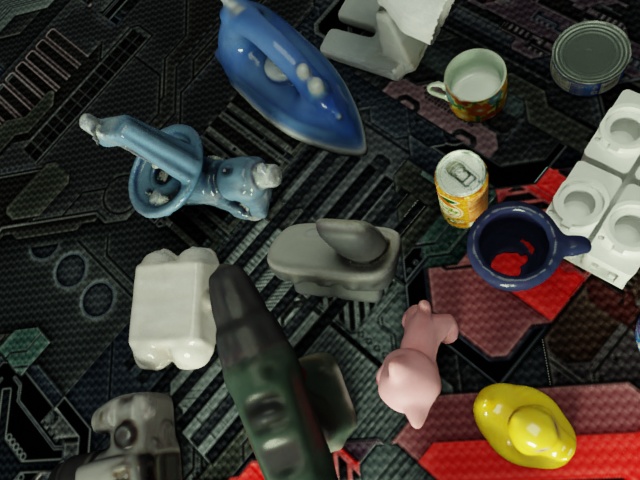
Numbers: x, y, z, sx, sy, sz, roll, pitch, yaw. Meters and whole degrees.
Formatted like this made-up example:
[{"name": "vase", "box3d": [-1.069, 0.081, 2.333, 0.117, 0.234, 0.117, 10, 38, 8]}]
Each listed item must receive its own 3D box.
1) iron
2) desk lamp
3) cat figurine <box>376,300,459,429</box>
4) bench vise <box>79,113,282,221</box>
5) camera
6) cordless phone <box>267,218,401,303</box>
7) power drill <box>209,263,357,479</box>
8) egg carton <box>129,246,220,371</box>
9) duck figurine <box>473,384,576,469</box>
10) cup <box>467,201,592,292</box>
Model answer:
[{"name": "iron", "box3d": [-0.040, -0.216, 0.719, 0.118, 0.142, 0.257, -44, 67, -2]}, {"name": "desk lamp", "box3d": [0.079, -0.284, 0.669, 0.202, 0.214, 0.118, 23, 80, 21]}, {"name": "cat figurine", "box3d": [0.097, 0.123, 0.587, 0.067, 0.118, 0.128, 12, 76, 19]}, {"name": "bench vise", "box3d": [-0.156, -0.098, 0.670, 0.207, 0.220, 0.121, -14, 70, 11]}, {"name": "camera", "box3d": [-0.239, 0.253, 0.645, 0.136, 0.101, 0.143, -15, 69, 10]}, {"name": "cordless phone", "box3d": [0.006, 0.002, 0.613, 0.147, 0.185, 0.094, 1, 73, 16]}, {"name": "power drill", "box3d": [-0.031, 0.149, 0.564, 0.075, 0.209, 0.229, -25, 68, 7]}, {"name": "egg carton", "box3d": [-0.173, 0.082, 0.699, 0.107, 0.069, 0.150, -6, 71, 13]}, {"name": "duck figurine", "box3d": [0.200, 0.180, 0.558, 0.104, 0.086, 0.077, 30, 83, 22]}, {"name": "cup", "box3d": [0.215, 0.016, 0.601, 0.117, 0.095, 0.092, -2, 72, 15]}]
